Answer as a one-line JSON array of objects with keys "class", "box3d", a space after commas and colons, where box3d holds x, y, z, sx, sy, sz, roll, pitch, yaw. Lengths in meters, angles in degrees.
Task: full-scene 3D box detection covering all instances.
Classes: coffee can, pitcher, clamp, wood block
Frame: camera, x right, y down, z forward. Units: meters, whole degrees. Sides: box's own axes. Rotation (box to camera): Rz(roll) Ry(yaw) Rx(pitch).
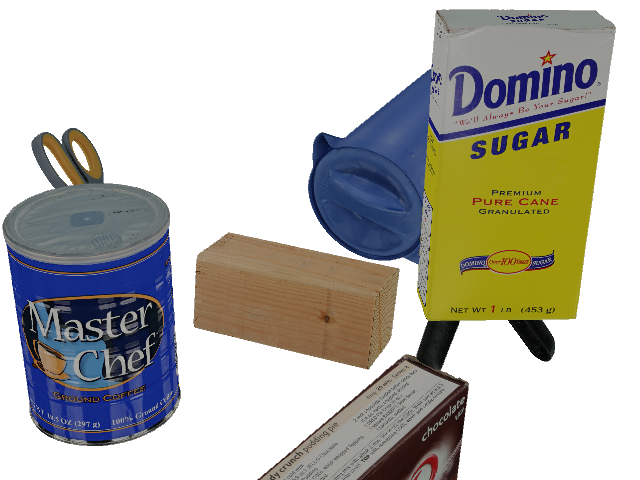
[{"class": "coffee can", "box3d": [-0.146, 0.047, 0.697, 0.103, 0.140, 0.103, 0, 27, 0]}, {"class": "pitcher", "box3d": [0.108, -0.087, 1.146, 0.145, 0.149, 0.242, 12, 38, 29]}, {"class": "clamp", "box3d": [0.112, 0.026, 0.827, 0.120, 0.171, 0.039, -15, -3, -29]}, {"class": "wood block", "box3d": [-0.028, 0.064, 1.181, 0.206, 0.091, 0.090, 12, 22, 17]}]

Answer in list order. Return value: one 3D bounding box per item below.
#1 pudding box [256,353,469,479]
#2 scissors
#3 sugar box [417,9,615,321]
[{"class": "pudding box", "box3d": [0.017, 0.115, 0.457, 0.039, 0.090, 0.113, 24, 40, 29]}, {"class": "scissors", "box3d": [-0.204, -0.027, 1.023, 0.016, 0.201, 0.096, -25, 26, 21]}, {"class": "sugar box", "box3d": [0.107, -0.040, 0.607, 0.093, 0.176, 0.048, -1, 27, -4]}]
